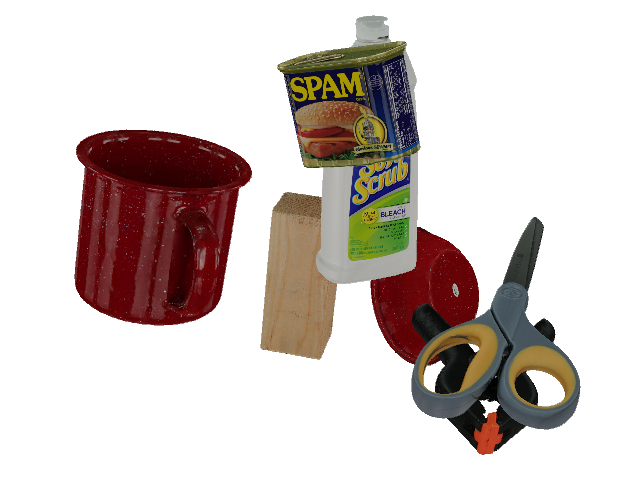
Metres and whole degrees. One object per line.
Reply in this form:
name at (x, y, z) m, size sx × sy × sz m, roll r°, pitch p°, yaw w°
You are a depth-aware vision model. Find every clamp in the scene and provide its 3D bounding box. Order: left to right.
clamp at (0.141, 0.105, 0.852) m, size 0.120 × 0.039 × 0.171 m, roll -2°, pitch 32°, yaw -1°

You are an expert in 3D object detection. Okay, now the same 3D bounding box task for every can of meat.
can of meat at (0.023, -0.104, 0.830) m, size 0.102 × 0.084 × 0.057 m, roll 1°, pitch 21°, yaw 37°

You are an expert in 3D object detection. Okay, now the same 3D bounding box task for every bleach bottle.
bleach bottle at (0.044, -0.088, 1.031) m, size 0.102 × 0.251 × 0.068 m, roll -9°, pitch 23°, yaw -17°

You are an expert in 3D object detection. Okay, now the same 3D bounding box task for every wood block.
wood block at (-0.025, 0.048, 1.486) m, size 0.090 × 0.206 × 0.090 m, roll 9°, pitch 22°, yaw 7°

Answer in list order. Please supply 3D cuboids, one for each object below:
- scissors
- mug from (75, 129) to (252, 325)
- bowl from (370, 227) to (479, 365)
scissors at (0.124, 0.045, 0.611) m, size 0.096 × 0.016 × 0.201 m, roll 21°, pitch 39°, yaw 28°
mug at (-0.083, -0.002, 0.569) m, size 0.093 × 0.081 × 0.117 m, roll -4°, pitch 26°, yaw -33°
bowl at (0.130, 0.059, 1.199) m, size 0.055 × 0.162 × 0.161 m, roll -12°, pitch -8°, yaw 43°
